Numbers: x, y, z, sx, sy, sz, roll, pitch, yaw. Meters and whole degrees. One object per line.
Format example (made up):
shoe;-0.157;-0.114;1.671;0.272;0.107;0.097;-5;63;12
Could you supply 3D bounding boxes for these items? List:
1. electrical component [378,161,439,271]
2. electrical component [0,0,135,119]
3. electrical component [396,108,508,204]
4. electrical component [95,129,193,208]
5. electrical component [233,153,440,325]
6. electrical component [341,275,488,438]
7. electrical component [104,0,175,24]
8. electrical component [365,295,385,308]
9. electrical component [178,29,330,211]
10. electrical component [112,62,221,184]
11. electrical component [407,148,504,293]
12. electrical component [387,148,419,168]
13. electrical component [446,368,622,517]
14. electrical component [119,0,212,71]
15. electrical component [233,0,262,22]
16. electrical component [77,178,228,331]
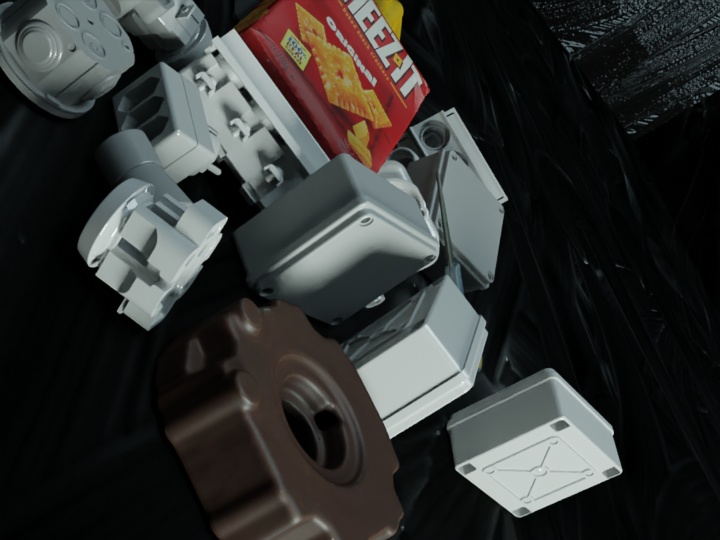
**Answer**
electrical component;0.032;-0.047;0.977;0.059;0.054;0.095;74;-9;-74
electrical component;-0.182;-0.137;0.657;0.080;0.051;0.080;46;24;-28
electrical component;0.101;-0.110;1.220;0.121;0.079;0.063;60;-8;6
electrical component;-0.135;-0.053;0.661;0.065;0.044;0.044;59;20;16
electrical component;-0.016;-0.019;0.782;0.109;0.109;0.056;27;34;-54
electrical component;0.029;0.066;0.763;0.056;0.109;0.108;52;21;-7
electrical component;-0.176;-0.197;0.744;0.078;0.057;0.058;53;21;-14
electrical component;0.000;0.000;0.882;0.043;0.043;0.062;5;57;-64
electrical component;-0.083;-0.105;0.791;0.121;0.063;0.079;54;-8;-6
electrical component;-0.121;-0.088;0.729;0.077;0.047;0.065;33;32;-51
electrical component;0.091;-0.047;1.091;0.109;0.056;0.108;43;45;-34
electrical component;0.051;-0.104;1.145;0.046;0.040;0.040;33;31;-58
electrical component;0.148;0.149;0.914;0.109;0.109;0.056;42;29;-37
electrical component;-0.143;-0.183;0.804;0.055;0.066;0.048;50;56;-42
electrical component;-0.080;-0.256;1.034;0.062;0.061;0.096;43;25;-34
electrical component;-0.119;-0.014;0.601;0.057;0.078;0.058;37;21;3
